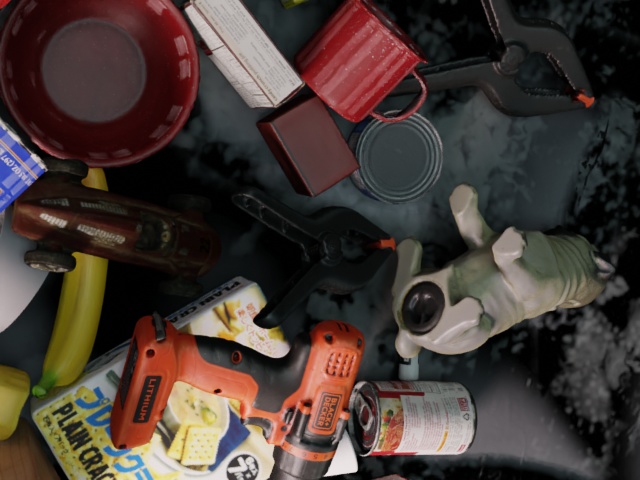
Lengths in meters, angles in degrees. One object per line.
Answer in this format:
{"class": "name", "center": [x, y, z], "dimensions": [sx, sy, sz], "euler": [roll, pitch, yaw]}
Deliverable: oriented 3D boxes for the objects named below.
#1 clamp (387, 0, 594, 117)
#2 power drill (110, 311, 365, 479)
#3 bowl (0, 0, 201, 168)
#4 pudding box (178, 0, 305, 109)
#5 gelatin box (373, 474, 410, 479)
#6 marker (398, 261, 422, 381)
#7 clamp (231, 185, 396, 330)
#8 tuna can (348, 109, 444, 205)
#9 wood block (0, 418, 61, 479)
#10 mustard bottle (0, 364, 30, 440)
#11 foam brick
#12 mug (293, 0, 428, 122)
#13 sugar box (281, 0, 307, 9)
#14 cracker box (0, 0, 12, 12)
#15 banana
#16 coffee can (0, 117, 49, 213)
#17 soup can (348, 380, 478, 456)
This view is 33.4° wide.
{"class": "clamp", "center": [0.161, -0.165, 0.986], "dimensions": [0.209, 0.036, 0.165], "euler": [30, 104, -25]}
{"class": "power drill", "center": [-0.069, 0.140, 0.860], "dimensions": [0.187, 0.057, 0.184], "euler": [11, 105, -20]}
{"class": "bowl", "center": [-0.182, -0.140, 0.875], "dimensions": [0.162, 0.055, 0.162], "euler": [-2, 96, -18]}
{"class": "pudding box", "center": [-0.068, -0.162, 0.892], "dimensions": [0.039, 0.090, 0.113], "euler": [-43, 106, -9]}
{"class": "gelatin box", "center": [0.045, 0.264, 0.995], "dimensions": [0.089, 0.030, 0.073], "euler": [-6, 96, -26]}
{"class": "marker", "center": [0.085, 0.071, 1.001], "dimensions": [0.020, 0.020, 0.121], "euler": [0, 95, -18]}
{"class": "clamp", "center": [-0.006, 0.001, 0.928], "dimensions": [0.171, 0.039, 0.120], "euler": [-16, 94, -45]}
{"class": "tuna can", "center": [0.067, -0.076, 0.973], "dimensions": [0.086, 0.034, 0.086], "euler": [-2, 96, -18]}
{"class": "wood block", "center": [-0.239, 0.217, 0.814], "dimensions": [0.090, 0.206, 0.091], "euler": [-28, 103, -14]}
{"class": "mustard bottle", "center": [-0.327, 0.101, 0.831], "dimensions": [0.191, 0.096, 0.058], "euler": [22, 81, -18]}
{"class": "foam brick", "center": [-0.011, -0.084, 0.938], "dimensions": [0.051, 0.053, 0.078], "euler": [-34, 105, -12]}
{"class": "mug", "center": [0.040, -0.149, 0.917], "dimensions": [0.117, 0.093, 0.082], "euler": [39, 106, -18]}
{"class": "sugar box", "center": [0.035, -0.276, 0.937], "dimensions": [0.176, 0.048, 0.093], "euler": [-23, 102, -13]}
{"class": "cracker box", "center": [-0.289, -0.158, 0.756], "dimensions": [0.164, 0.214, 0.072], "euler": [-42, 108, -10]}
{"class": "banana", "center": [-0.197, 0.035, 0.882], "dimensions": [0.037, 0.070, 0.198], "euler": [9, 78, -4]}
{"class": "coffee can", "center": [-0.275, -0.038, 0.741], "dimensions": [0.140, 0.103, 0.102], "euler": [-45, 106, -8]}
{"class": "soup can", "center": [0.085, 0.164, 0.983], "dimensions": [0.102, 0.069, 0.068], "euler": [4, 94, -22]}
